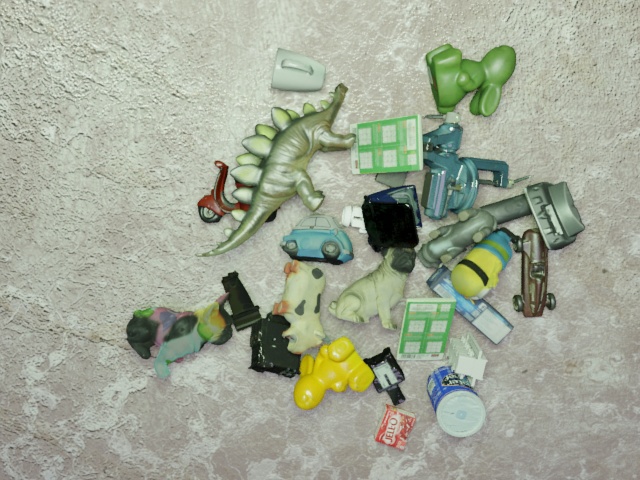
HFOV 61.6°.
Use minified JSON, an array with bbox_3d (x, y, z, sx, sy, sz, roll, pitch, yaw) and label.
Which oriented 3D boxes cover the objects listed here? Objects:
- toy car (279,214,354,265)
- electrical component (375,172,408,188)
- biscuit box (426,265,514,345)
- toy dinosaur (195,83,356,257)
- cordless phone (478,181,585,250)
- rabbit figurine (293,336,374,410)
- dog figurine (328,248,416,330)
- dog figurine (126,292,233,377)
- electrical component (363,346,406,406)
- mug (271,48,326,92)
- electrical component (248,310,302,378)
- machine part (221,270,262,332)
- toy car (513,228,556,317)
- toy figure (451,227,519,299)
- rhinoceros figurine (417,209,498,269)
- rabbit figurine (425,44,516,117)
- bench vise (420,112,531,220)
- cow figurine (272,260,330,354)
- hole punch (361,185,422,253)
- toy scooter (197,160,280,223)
[{"bbox_3d":[-0.002,-0.004,1.166,0.162,0.109,0.103,6,77,12],"label":"toy car"},{"bbox_3d":[0.163,-0.142,1.156,0.078,0.045,0.102,25,100,-4],"label":"electrical component"},{"bbox_3d":[0.330,0.141,1.191,0.202,0.063,0.059,41,99,-4],"label":"biscuit box"},{"bbox_3d":[-0.076,-0.139,1.099,0.198,0.105,0.471,30,79,-7],"label":"toy dinosaur"},{"bbox_3d":[0.434,-0.037,1.121,0.184,0.088,0.146,-17,79,-1],"label":"cordless phone"},{"bbox_3d":[0.006,0.294,1.178,0.173,0.162,0.121,-41,105,-16],"label":"rabbit figurine"},{"bbox_3d":[0.116,0.091,1.183,0.172,0.121,0.190,10,85,-1],"label":"dog figurine"},{"bbox_3d":[-0.297,0.180,1.181,0.219,0.108,0.191,-44,87,14],"label":"dog figurine"},{"bbox_3d":[0.157,0.315,1.233,0.075,0.048,0.119,-31,98,7],"label":"electrical component"},{"bbox_3d":[-0.041,-0.346,1.102,0.107,0.109,0.080,8,87,-12],"label":"mug"},{"bbox_3d":[-0.095,0.227,1.186,0.115,0.058,0.134,18,57,-29],"label":"electrical component"},{"bbox_3d":[-0.183,0.138,1.220,0.084,0.039,0.138,-17,101,10],"label":"machine part"},{"bbox_3d":[0.473,0.075,1.181,0.089,0.053,0.202,-2,98,-1],"label":"toy car"},{"bbox_3d":[0.347,0.047,1.139,0.089,0.082,0.180,32,68,14],"label":"toy figure"},{"bbox_3d":[0.279,-0.002,1.128,0.190,0.112,0.073,-40,79,38],"label":"rhinoceros figurine"},{"bbox_3d":[0.315,-0.326,1.082,0.170,0.121,0.159,-14,106,7],"label":"rabbit figurine"},{"bbox_3d":[0.304,-0.149,1.120,0.241,0.129,0.223,3,91,-19],"label":"bench vise"},{"bbox_3d":[-0.034,0.151,1.170,0.127,0.085,0.195,17,71,-14],"label":"cow figurine"},{"bbox_3d":[0.154,-0.050,1.129,0.116,0.092,0.142,1,127,25],"label":"hole punch"},{"bbox_3d":[-0.177,-0.105,1.161,0.184,0.075,0.135,1,99,7],"label":"toy scooter"}]
